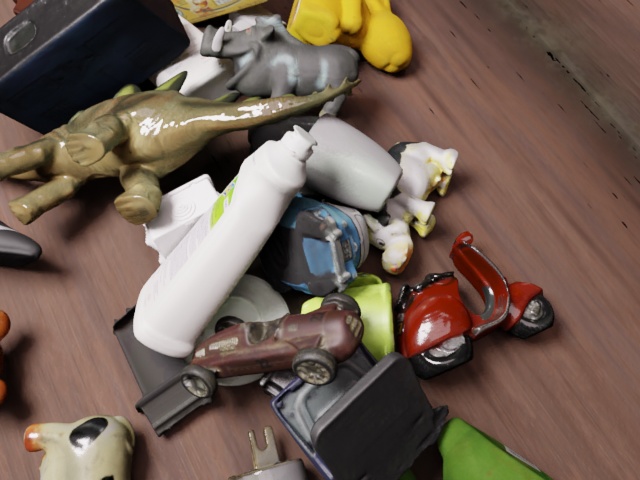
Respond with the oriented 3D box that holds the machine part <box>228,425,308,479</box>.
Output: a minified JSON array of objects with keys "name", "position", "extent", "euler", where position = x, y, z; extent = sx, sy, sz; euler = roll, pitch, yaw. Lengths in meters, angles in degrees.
[{"name":"machine part","position":[-0.032,0.295,0.490],"extent":[0.079,0.079,0.243],"euler":[-13,68,-6]}]

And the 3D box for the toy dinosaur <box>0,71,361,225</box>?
[{"name":"toy dinosaur","position":[-0.194,-0.115,0.589],"extent":[0.472,0.104,0.199],"euler":[-1,39,18]}]

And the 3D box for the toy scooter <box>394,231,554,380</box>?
[{"name":"toy scooter","position":[0.153,0.063,0.589],"extent":[0.184,0.075,0.135],"euler":[-19,71,-15]}]

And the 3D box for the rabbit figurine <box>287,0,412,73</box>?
[{"name":"rabbit figurine","position":[0.044,-0.285,0.731],"extent":[0.173,0.121,0.162],"euler":[17,58,-9]}]

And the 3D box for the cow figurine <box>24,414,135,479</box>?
[{"name":"cow figurine","position":[-0.208,0.264,0.502],"extent":[0.127,0.085,0.195],"euler":[-9,67,3]}]

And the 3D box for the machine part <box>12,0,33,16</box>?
[{"name":"machine part","position":[-0.341,-0.354,0.739],"extent":[0.179,0.056,0.179],"euler":[-12,59,20]}]

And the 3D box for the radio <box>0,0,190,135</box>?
[{"name":"radio","position":[-0.285,-0.223,0.639],"extent":[0.230,0.131,0.073],"euler":[-31,72,12]}]

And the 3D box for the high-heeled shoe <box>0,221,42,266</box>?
[{"name":"high-heeled shoe","position":[-0.404,-0.055,0.625],"extent":[0.249,0.086,0.145],"euler":[10,73,14]}]

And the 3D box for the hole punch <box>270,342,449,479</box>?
[{"name":"hole punch","position":[0.032,0.158,0.483],"extent":[0.142,0.092,0.115],"euler":[-38,116,-24]}]

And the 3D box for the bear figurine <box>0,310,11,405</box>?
[{"name":"bear figurine","position":[-0.419,0.141,0.548],"extent":[0.196,0.132,0.120],"euler":[-6,68,-23]}]

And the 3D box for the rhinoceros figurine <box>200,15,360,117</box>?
[{"name":"rhinoceros figurine","position":[-0.048,-0.207,0.643],"extent":[0.190,0.112,0.073],"euler":[11,32,0]}]

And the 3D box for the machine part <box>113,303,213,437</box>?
[{"name":"machine part","position":[-0.178,0.133,0.577],"extent":[0.084,0.039,0.139],"euler":[-34,72,-1]}]

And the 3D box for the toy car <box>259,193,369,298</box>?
[{"name":"toy car","position":[-0.001,-0.002,0.583],"extent":[0.103,0.162,0.109],"euler":[-20,104,-31]}]

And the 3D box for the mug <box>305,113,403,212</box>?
[{"name":"mug","position":[0.037,-0.082,0.596],"extent":[0.107,0.080,0.109],"euler":[32,33,6]}]

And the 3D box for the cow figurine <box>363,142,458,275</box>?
[{"name":"cow figurine","position":[0.092,-0.044,0.638],"extent":[0.098,0.068,0.167],"euler":[24,66,15]}]

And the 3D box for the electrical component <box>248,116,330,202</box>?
[{"name":"electrical component","position":[-0.025,-0.094,0.665],"extent":[0.134,0.058,0.115],"euler":[2,69,1]}]

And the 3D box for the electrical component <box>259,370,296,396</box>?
[{"name":"electrical component","position":[0.000,0.164,0.549],"extent":[0.119,0.074,0.048],"euler":[32,71,9]}]

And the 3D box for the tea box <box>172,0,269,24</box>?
[{"name":"tea box","position":[-0.146,-0.356,0.713],"extent":[0.170,0.098,0.068],"euler":[5,65,35]}]

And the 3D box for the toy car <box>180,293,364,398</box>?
[{"name":"toy car","position":[-0.052,0.097,0.507],"extent":[0.202,0.053,0.089],"euler":[-14,29,31]}]

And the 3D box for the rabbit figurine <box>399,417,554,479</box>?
[{"name":"rabbit figurine","position":[0.126,0.263,0.487],"extent":[0.159,0.121,0.170],"euler":[32,85,5]}]
